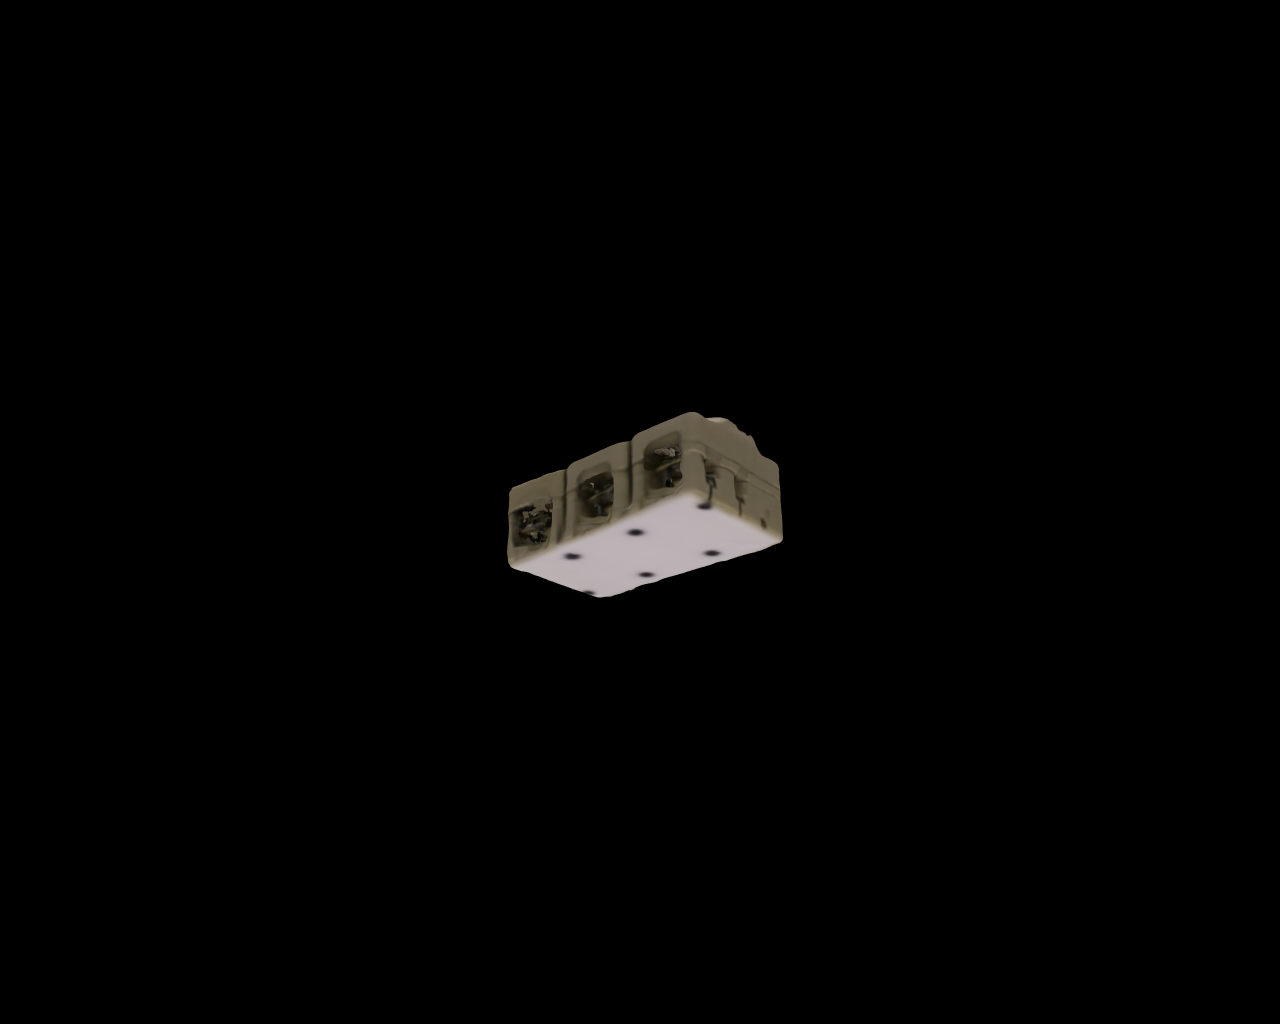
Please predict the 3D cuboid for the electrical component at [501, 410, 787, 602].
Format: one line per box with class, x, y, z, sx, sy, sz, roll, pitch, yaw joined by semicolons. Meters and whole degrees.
electrical component;0.001;-0.003;0.650;0.150;0.062;0.089;-20;-32;36
